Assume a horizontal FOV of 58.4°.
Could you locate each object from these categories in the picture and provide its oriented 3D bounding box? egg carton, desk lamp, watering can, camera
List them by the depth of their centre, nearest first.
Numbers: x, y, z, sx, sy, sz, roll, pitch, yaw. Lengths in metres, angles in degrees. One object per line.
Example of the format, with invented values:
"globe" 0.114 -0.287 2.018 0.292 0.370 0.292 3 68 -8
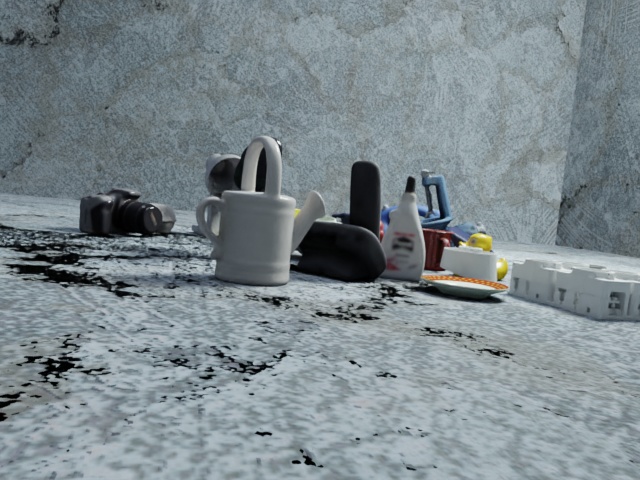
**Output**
"watering can" -0.077 -0.041 0.774 0.100 0.194 0.173 9 5 40
"camera" -0.422 -0.061 1.243 0.136 0.101 0.144 8 4 28
"egg carton" -0.433 -0.057 1.403 0.151 0.069 0.107 4 4 -30
"desk lamp" -0.255 -0.115 1.464 0.118 0.213 0.202 4 4 -28

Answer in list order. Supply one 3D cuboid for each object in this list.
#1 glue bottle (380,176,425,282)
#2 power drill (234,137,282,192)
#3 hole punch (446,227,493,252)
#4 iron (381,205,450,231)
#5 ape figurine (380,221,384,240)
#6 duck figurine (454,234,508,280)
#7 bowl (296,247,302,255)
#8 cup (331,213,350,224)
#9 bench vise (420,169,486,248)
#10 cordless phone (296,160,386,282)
"glue bottle" 0.141 -0.020 0.952 0.078 0.173 0.037 6 4 3
"power drill" -0.110 -0.066 0.990 0.076 0.208 0.229 5 4 -18
"hole punch" 0.328 0.021 1.256 0.100 0.091 0.109 8 4 29
"iron" 0.223 -0.034 1.533 0.257 0.141 0.119 7 4 13
"ape figurine" 0.111 0.002 1.196 0.077 0.092 0.076 6 4 6
"duck figurine" 0.314 0.031 1.113 0.104 0.086 0.077 6 4 6
"bowl" 0.010 0.004 1.135 0.167 0.075 0.167 6 4 0
"cup" 0.082 -0.021 1.471 0.117 0.095 0.092 7 4 15
"bench vise" 0.297 -0.057 1.404 0.208 0.220 0.121 4 4 -22
"cordless phone" 0.037 -0.034 0.909 0.147 0.185 0.094 8 5 33
